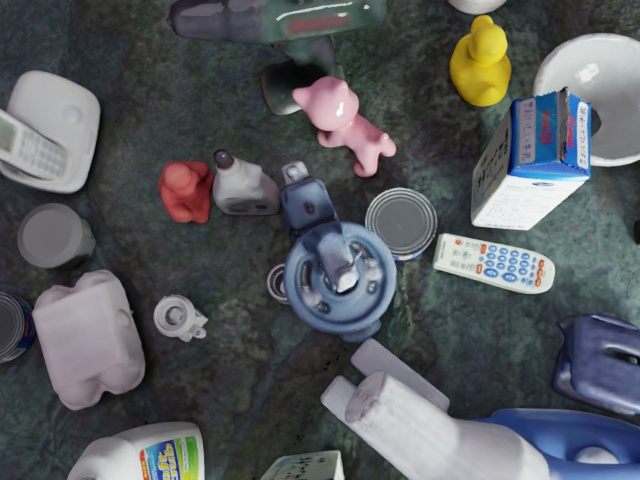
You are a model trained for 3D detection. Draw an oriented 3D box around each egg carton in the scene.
[{"bbox_3d":[-0.268,0.115,0.673,0.107,0.069,0.150,-23,77,-2],"label":"egg carton"}]

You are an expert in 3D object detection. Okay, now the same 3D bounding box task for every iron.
[{"bbox_3d":[0.285,0.234,0.578,0.258,0.141,0.119,-2,77,3],"label":"iron"}]

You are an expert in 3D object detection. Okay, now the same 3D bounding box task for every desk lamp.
[{"bbox_3d":[0.097,0.194,0.561,0.203,0.213,0.118,37,82,10],"label":"desk lamp"}]

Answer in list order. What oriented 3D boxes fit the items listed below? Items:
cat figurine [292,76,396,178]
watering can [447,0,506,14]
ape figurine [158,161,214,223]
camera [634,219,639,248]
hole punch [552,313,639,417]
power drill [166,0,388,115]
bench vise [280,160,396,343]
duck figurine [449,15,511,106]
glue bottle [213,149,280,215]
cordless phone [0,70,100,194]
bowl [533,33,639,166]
[{"bbox_3d":[0.032,-0.146,0.689,0.127,0.118,0.067,38,82,10],"label":"cat figurine"},{"bbox_3d":[0.215,-0.371,0.689,0.172,0.194,0.101,16,79,7],"label":"watering can"},{"bbox_3d":[-0.166,-0.067,0.695,0.076,0.092,0.078,42,83,11],"label":"ape figurine"},{"bbox_3d":[0.446,-0.059,0.655,0.143,0.101,0.137,-1,77,3],"label":"camera"},{"bbox_3d":[0.319,0.134,0.624,0.108,0.091,0.101,17,79,7],"label":"hole punch"},{"bbox_3d":[-0.038,-0.228,0.664,0.229,0.208,0.075,-15,77,0],"label":"power drill"},{"bbox_3d":[-0.004,0.010,0.604,0.121,0.220,0.207,-41,78,-6],"label":"bench vise"},{"bbox_3d":[0.205,-0.227,0.713,0.077,0.086,0.104,-6,77,2],"label":"duck figurine"},{"bbox_3d":[-0.092,-0.067,0.650,0.078,0.173,0.037,2,77,4],"label":"glue bottle"},{"bbox_3d":[-0.344,-0.144,0.675,0.094,0.185,0.147,4,78,4],"label":"cordless phone"},{"bbox_3d":[0.334,-0.160,0.697,0.167,0.075,0.167,-1,77,3],"label":"bowl"}]
